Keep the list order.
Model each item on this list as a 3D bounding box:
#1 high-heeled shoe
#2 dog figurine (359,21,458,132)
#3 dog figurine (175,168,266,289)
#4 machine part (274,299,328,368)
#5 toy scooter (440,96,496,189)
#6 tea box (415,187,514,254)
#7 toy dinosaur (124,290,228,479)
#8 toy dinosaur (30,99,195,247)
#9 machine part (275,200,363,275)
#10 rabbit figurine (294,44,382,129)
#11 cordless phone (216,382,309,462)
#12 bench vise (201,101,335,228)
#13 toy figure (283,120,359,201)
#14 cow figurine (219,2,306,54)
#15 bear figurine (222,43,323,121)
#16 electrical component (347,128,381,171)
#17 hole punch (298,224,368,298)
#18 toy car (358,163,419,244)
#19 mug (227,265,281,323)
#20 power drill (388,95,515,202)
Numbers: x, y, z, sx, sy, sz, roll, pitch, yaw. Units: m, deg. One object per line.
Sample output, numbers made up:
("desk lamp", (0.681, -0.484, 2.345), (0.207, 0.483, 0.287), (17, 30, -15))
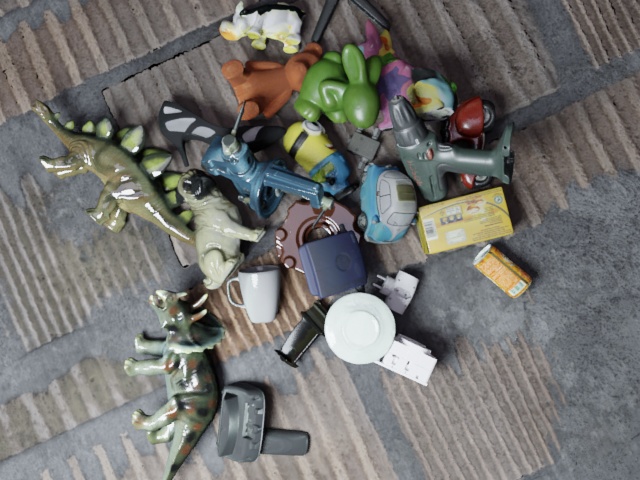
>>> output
("high-heeled shoe", (-0.199, -0.236, 1.074), (0.249, 0.086, 0.145), (-14, 87, 5))
("dog figurine", (0.155, -0.324, 1.039), (0.192, 0.108, 0.219), (-17, 85, 37))
("dog figurine", (-0.220, -0.022, 1.028), (0.190, 0.121, 0.172), (37, 75, -1))
("machine part", (-0.027, 0.191, 1.064), (0.139, 0.039, 0.084), (-49, 58, 6))
("toy scooter", (0.274, -0.193, 1.065), (0.135, 0.075, 0.183), (2, 92, 4))
("tea box", (0.280, -0.037, 1.058), (0.170, 0.068, 0.098), (-12, 89, 0))
("toy dinosaur", (-0.262, 0.286, 1.045), (0.192, 0.131, 0.404), (-10, 94, 2))
("toy dinosaur", (-0.376, -0.111, 1.067), (0.198, 0.105, 0.471), (-45, 98, -5))
("machine part", (-0.002, -0.003, 1.073), (0.179, 0.056, 0.179), (0, 87, 0))
("rabbit figurine", (0.059, -0.275, 1.004), (0.170, 0.121, 0.159), (41, 116, 40))
("cordless phone", (-0.108, 0.362, 1.060), (0.184, 0.089, 0.146), (6, 87, -9))
("bench vise", (-0.088, -0.113, 0.988), (0.241, 0.223, 0.129), (20, 60, 16))
("toy figure", (0.000, -0.158, 1.067), (0.089, 0.082, 0.180), (-34, 89, -2))
("cow figurine", (-0.116, -0.441, 1.088), (0.167, 0.068, 0.098), (8, 82, -1))
("bear figurine", (-0.074, -0.313, 1.055), (0.196, 0.132, 0.120), (-17, 98, 7))
("electrical component", (0.086, -0.191, 1.094), (0.063, 0.021, 0.094), (23, 89, 3))
("hole punch", (0.027, 0.045, 1.003), (0.116, 0.092, 0.142), (-17, 87, -5))
("toy car", (0.139, -0.075, 1.035), (0.109, 0.103, 0.161), (2, 83, -30))
("mug", (-0.127, 0.110, 1.061), (0.110, 0.081, 0.107), (-7, 96, -2))
("power drill", (0.239, -0.163, 0.960), (0.207, 0.231, 0.086), (-1, 47, 22))
